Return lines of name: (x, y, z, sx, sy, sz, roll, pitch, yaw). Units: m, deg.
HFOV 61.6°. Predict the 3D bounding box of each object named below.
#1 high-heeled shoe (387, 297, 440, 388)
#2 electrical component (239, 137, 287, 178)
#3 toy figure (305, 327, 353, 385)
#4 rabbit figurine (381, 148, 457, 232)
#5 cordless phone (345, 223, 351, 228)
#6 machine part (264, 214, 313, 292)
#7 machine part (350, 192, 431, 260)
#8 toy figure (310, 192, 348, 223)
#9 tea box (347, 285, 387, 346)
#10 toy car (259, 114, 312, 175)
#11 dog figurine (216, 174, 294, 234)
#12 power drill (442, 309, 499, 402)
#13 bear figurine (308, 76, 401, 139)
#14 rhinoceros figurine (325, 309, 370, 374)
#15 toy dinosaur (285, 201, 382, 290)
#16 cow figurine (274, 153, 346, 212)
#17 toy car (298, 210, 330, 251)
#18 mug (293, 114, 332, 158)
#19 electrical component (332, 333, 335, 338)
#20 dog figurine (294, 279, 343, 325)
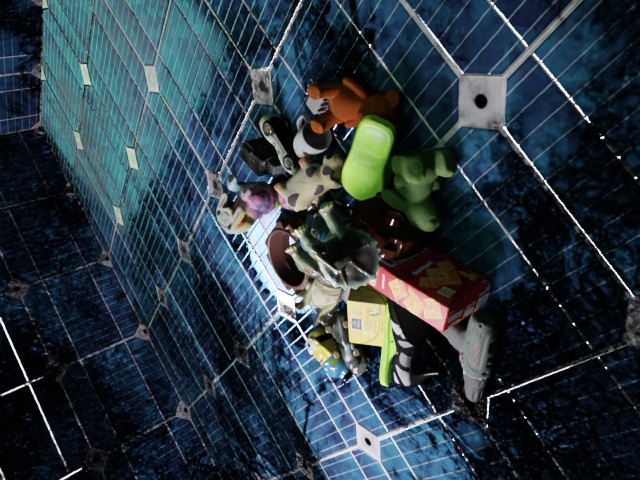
high-heeled shoe: (0.179, 0.232, 1.225, 0.145, 0.086, 0.248, -17, 105, 48)
electrical component: (-0.143, -0.231, 1.498, 0.134, 0.115, 0.058, 43, 142, 29)
toy figure: (0.031, 0.345, 1.610, 0.180, 0.089, 0.082, 44, 125, 16)
rabbit figurine: (0.198, -0.100, 1.128, 0.159, 0.121, 0.170, 10, 113, 57)
cordless phone: (0.090, 0.006, 1.270, 0.089, 0.184, 0.147, -46, 65, 6)
machine part: (-0.068, 0.043, 1.571, 0.201, 0.087, 0.201, 56, 142, 12)
machine part: (0.155, -0.033, 1.182, 0.179, 0.179, 0.056, 44, 136, 29)
toy figure: (0.011, -0.096, 1.423, 0.155, 0.064, 0.057, 45, 164, 22)
tea box: (0.123, 0.189, 1.360, 0.098, 0.068, 0.169, 4, 134, 12)
toy car: (-0.092, -0.257, 1.454, 0.202, 0.073, 0.056, 59, 140, 12)
dog figurine: (-0.164, -0.096, 1.509, 0.109, 0.219, 0.191, 32, 105, 41)
power drill: (0.299, 0.231, 1.211, 0.208, 0.086, 0.231, 39, 136, 39)
bear figurine: (0.080, -0.282, 1.182, 0.196, 0.132, 0.120, 37, 142, 43)
rhinoceros figurine: (0.077, 0.287, 1.491, 0.073, 0.112, 0.190, -20, 98, 12)
toy dinosaur: (0.027, 0.048, 1.196, 0.192, 0.131, 0.404, 53, 166, 11)
cow figurine: (-0.008, -0.147, 1.358, 0.195, 0.085, 0.127, -41, 74, 22)
toy car: (-0.003, -0.004, 1.402, 0.103, 0.109, 0.161, 17, 147, -8)
mug: (-0.033, -0.260, 1.375, 0.109, 0.081, 0.107, 61, 153, 1)
electrical component: (0.059, 0.271, 1.583, 0.094, 0.021, 0.063, 29, 130, 39)
dog figurine: (0.027, 0.104, 1.432, 0.121, 0.172, 0.190, 26, 107, -10)
